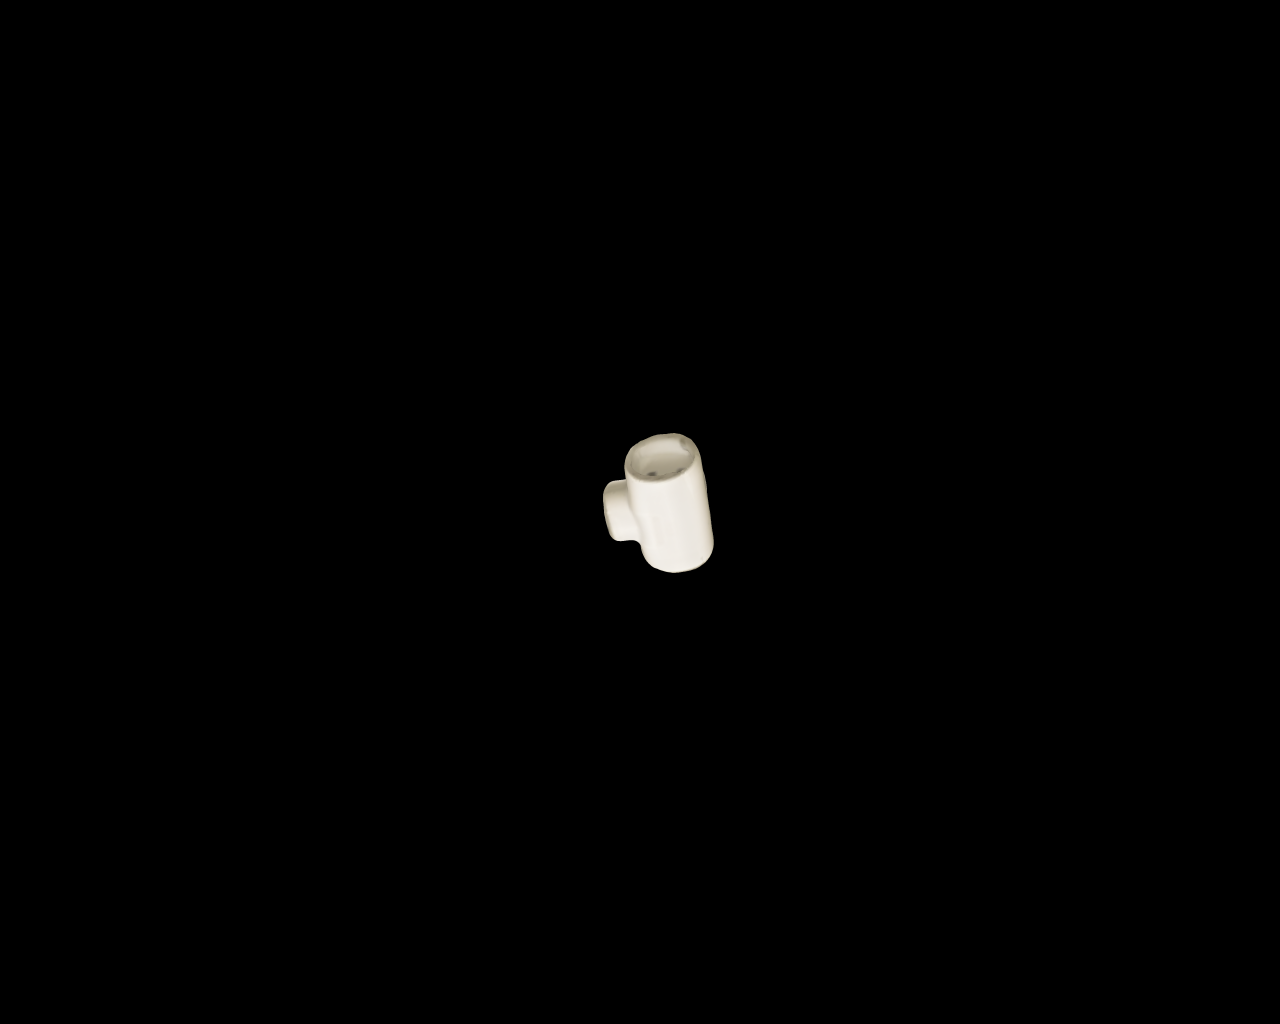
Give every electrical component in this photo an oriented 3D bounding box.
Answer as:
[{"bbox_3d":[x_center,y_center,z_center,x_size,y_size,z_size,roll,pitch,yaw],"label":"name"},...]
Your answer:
[{"bbox_3d":[0.001,-0.003,0.650,0.079,0.077,0.043,-7,43,7],"label":"electrical component"}]
